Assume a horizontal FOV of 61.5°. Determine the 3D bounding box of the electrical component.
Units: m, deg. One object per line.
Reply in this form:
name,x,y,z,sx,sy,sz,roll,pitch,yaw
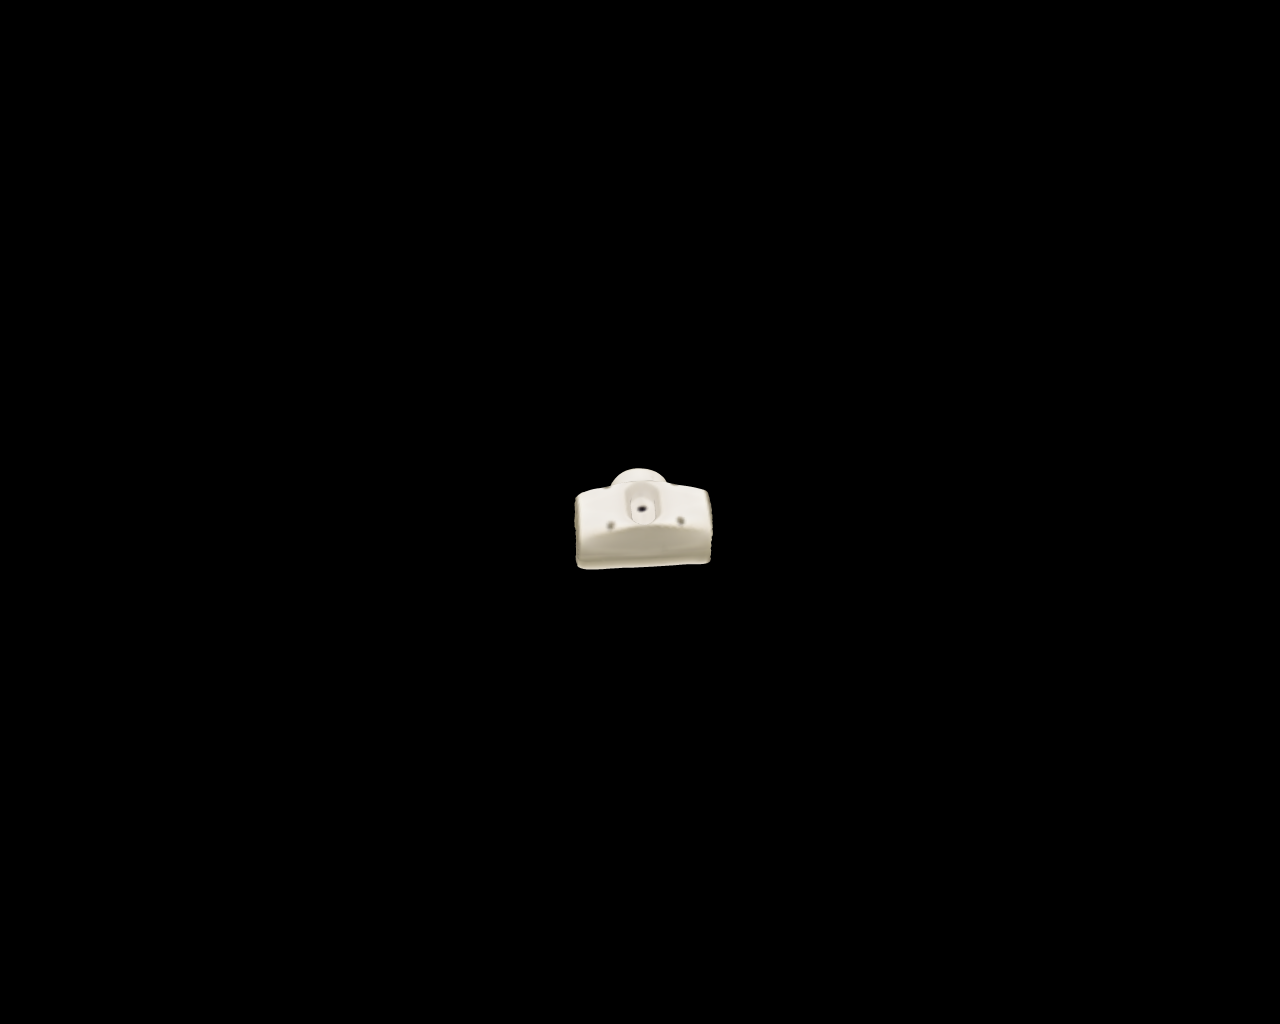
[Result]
electrical component,0.001,-0.003,0.650,0.077,0.043,0.079,-2,43,-2
